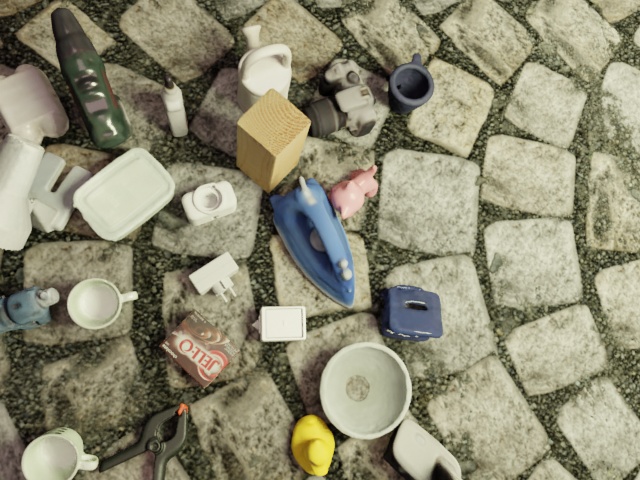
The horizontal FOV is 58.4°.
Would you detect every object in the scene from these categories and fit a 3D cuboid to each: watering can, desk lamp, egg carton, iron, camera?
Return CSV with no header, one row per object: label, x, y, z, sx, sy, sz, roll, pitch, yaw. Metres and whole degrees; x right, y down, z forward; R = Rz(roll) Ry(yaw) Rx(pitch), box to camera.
watering can,-0.108,-0.314,1.066,0.101,0.194,0.173,-39,87,-14
desk lamp,-0.494,-0.076,0.945,0.118,0.213,0.203,26,76,-3
egg carton,-0.531,-0.245,1.048,0.107,0.069,0.150,-30,85,-14
iron,0.010,0.004,1.047,0.119,0.141,0.258,-28,84,-13
camera,0.030,-0.270,1.128,0.137,0.100,0.143,-22,83,-13

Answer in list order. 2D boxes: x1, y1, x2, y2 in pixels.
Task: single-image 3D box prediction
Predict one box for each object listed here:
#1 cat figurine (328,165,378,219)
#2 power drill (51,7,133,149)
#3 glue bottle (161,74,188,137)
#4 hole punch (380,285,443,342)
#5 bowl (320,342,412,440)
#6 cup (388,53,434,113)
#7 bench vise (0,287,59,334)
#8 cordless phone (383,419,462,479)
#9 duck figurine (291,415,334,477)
cat figurine,0.064,-0.094,1.088,0.067,0.117,0.128,43,76,2
power drill,-0.394,-0.254,1.000,0.076,0.208,0.229,-23,83,-12
glue bottle,-0.267,-0.253,1.039,0.037,0.173,0.078,-14,81,-11
hole punch,0.171,0.135,1.073,0.109,0.091,0.101,8,77,-7
bowl,0.076,0.270,1.038,0.167,0.074,0.167,2,78,-9
cup,0.176,-0.310,1.162,0.092,0.095,0.118,13,77,-6
bench vise,-0.535,0.109,0.898,0.208,0.219,0.121,-38,86,-14
cordless phone,0.194,0.387,0.977,0.147,0.185,0.094,39,76,0
duck figurine,-0.008,0.362,1.000,0.077,0.086,0.104,-9,80,-11
